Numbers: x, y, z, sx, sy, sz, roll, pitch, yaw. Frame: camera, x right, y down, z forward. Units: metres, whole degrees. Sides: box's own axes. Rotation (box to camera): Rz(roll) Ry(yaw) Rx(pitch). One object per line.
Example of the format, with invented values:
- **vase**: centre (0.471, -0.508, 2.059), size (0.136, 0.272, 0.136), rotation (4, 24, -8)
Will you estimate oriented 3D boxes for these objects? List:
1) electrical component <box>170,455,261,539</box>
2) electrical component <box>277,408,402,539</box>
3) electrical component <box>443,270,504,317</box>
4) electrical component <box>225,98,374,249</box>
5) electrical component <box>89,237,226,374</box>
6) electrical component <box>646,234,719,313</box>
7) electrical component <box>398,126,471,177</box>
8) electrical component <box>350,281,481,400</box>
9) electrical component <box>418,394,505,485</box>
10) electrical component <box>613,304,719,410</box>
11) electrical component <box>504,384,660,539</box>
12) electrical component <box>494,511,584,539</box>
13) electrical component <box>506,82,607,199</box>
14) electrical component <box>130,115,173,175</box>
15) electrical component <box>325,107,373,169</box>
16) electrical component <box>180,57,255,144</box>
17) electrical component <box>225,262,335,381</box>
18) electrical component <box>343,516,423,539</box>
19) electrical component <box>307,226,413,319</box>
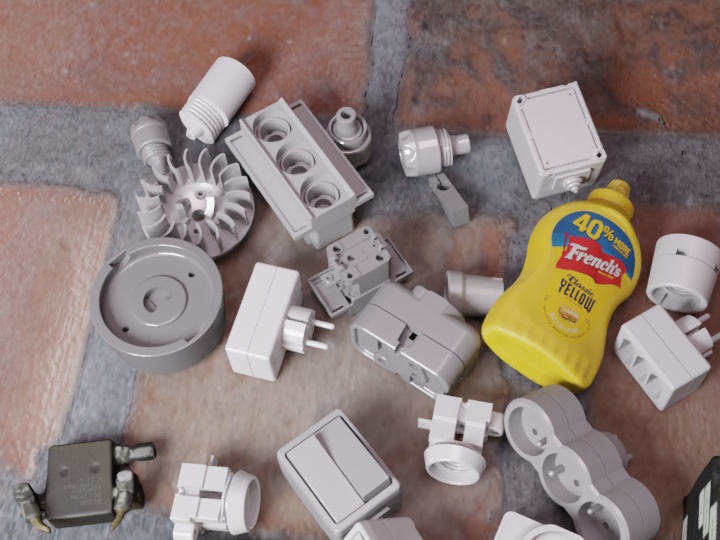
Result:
- **electrical component**: centre (-0.108, 0.176, 0.820), size (0.055, 0.048, 0.066), rotation (2, 61, 12)
- **electrical component**: centre (-0.011, 0.162, 0.813), size (0.062, 0.061, 0.096), rotation (-34, 65, -15)
- **electrical component**: centre (0.094, 0.022, 0.897), size (0.046, 0.040, 0.040), rotation (4, 62, -1)
- **electrical component**: centre (-0.053, -0.083, 0.946), size (0.079, 0.063, 0.121), rotation (-30, 64, -13)
- **electrical component**: centre (-0.163, 0.034, 0.889), size (0.108, 0.060, 0.108), rotation (-1, 62, 2)
- **electrical component**: centre (0.268, 0.004, 0.890), size (0.055, 0.055, 0.047), rotation (17, 68, 12)
- **electrical component**: centre (0.067, -0.109, 0.966), size (0.062, 0.043, 0.043), rotation (-10, 62, -4)
- **electrical component**: centre (0.048, 0.055, 0.872), size (0.095, 0.053, 0.059), rotation (31, 67, 18)
- **electrical component**: centre (0.076, 0.133, 0.835), size (0.066, 0.048, 0.055), rotation (9, 55, 8)
- **electrical component**: centre (0.256, 0.061, 0.863), size (0.077, 0.047, 0.065), rotation (-28, 64, -12)
- **electrical component**: centre (0.179, 0.146, 0.820), size (0.074, 0.052, 0.138), rotation (-17, 60, -37)
- **electrical component**: centre (0.116, 0.258, 0.754), size (0.089, 0.061, 0.150), rotation (21, 65, 14)
- **electrical component**: centre (0.174, -0.107, 0.954), size (0.062, 0.061, 0.096), rotation (-14, 70, -5)
- **electrical component**: centre (-0.188, -0.110, 0.983), size (0.035, 0.035, 0.061), rotation (-18, 65, -7)
- **electrical component**: centre (-0.011, -0.121, 0.965), size (0.043, 0.062, 0.043), rotation (-1, 62, 2)
- **electrical component**: centre (-0.136, -0.154, 1.000), size (0.043, 0.043, 0.081), rotation (24, 65, 15)
- **electrical component**: centre (-0.060, 0.047, 0.885), size (0.076, 0.047, 0.083), rotation (13, 63, 9)
- **electrical component**: centre (0.021, 0.229, 0.753), size (0.061, 0.061, 0.096), rotation (8, 36, -43)
- **electrical component**: centre (0.000, 0.000, 0.899), size (0.081, 0.063, 0.042), rotation (-29, 65, -13)
